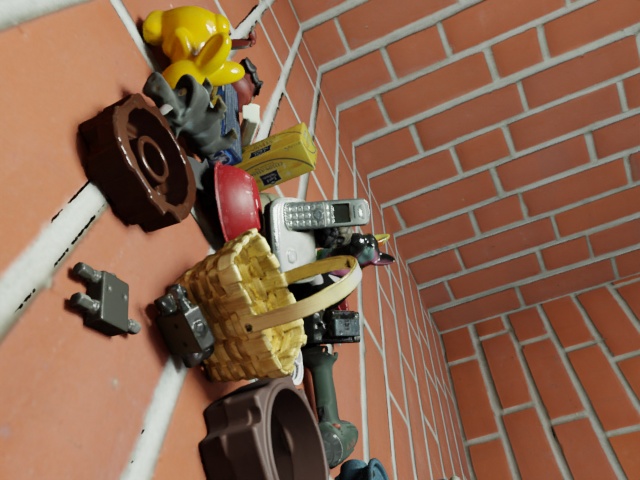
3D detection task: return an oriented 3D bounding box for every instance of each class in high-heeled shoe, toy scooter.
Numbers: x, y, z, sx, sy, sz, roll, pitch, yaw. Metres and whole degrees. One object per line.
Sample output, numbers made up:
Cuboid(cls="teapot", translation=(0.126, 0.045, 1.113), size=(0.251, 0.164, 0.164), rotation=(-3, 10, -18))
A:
Cuboid(cls="high-heeled shoe", translation=(-0.005, 0.078, 1.054), size=(0.249, 0.145, 0.086), rotation=(-90, 155, -74))
Cuboid(cls="toy scooter", translation=(-0.171, -0.353, 1.090), size=(0.075, 0.135, 0.183), rotation=(-92, 158, -55))

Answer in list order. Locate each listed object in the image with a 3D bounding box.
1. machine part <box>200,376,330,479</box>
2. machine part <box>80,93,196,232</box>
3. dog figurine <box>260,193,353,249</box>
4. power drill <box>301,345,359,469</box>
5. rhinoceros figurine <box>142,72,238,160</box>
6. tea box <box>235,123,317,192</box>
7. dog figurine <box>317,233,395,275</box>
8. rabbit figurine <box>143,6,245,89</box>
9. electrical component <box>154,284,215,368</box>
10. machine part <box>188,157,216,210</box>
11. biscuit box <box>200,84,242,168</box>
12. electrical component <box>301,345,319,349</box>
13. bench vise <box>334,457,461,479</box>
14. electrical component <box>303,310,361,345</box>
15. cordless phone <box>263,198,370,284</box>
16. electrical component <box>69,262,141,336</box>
Cuboid(cls="machine part", translation=(-0.061, 0.290, 0.711), size=(0.201, 0.087, 0.201), rotation=(70, 15, 7))
Cuboid(cls="machine part", translation=(-0.227, -0.098, 0.693), size=(0.179, 0.056, 0.179), rotation=(-20, 90, -77))
Cuboid(cls="dog figurine", translation=(-0.043, -0.045, 1.026), size=(0.172, 0.191, 0.121), rotation=(69, 14, 4))
Cuboid(cls="power drill", translation=(0.006, 0.298, 0.963), size=(0.231, 0.086, 0.207), rotation=(44, 25, -62))
Cuboid(cls="rhinoceros figurine", translation=(-0.201, -0.193, 0.825), size=(0.073, 0.112, 0.190), rotation=(59, 1, 21))
Cuboid(cls="tea box", translation=(-0.095, -0.148, 1.017), size=(0.098, 0.170, 0.068), rotation=(-88, 155, -60))
Cuboid(cls="dog figurine", translation=(0.074, 0.063, 1.255), size=(0.191, 0.219, 0.108), rotation=(54, 25, -45))
Cuboid(cls="rabbit figurine", translation=(-0.209, -0.288, 0.888), size=(0.121, 0.163, 0.173), rotation=(69, 26, -58))
Cuboid(cls="electrical component", translation=(-0.161, 0.102, 0.647), size=(0.045, 0.078, 0.102), rotation=(-35, 99, -50))
Cuboid(cls="machine part", translation=(-0.196, -0.097, 0.845), size=(0.138, 0.039, 0.084), rotation=(33, 44, -69))
Cuboid(cls="biscuit box", translation=(-0.188, -0.219, 0.994), size=(0.062, 0.059, 0.203), rotation=(55, 20, -49))
Cuboid(cls="electrical component", translation=(-0.018, 0.183, 1.093), size=(0.119, 0.048, 0.074), rotation=(-7, 78, -74))
Cuboid(cls="bench vise", translation=(0.106, 0.425, 0.826), size=(0.224, 0.241, 0.128), rotation=(-75, 142, -68))
Cuboid(cls="electrical component", translation=(0.006, 0.158, 0.963), size=(0.115, 0.134, 0.058), rotation=(5, 76, -38))
Cuboid(cls="cordless phone", translation=(-0.002, -0.002, 0.921), size=(0.088, 0.184, 0.146), rotation=(127, -43, -81))
Cuboid(cls="electrical component", translation=(-0.221, 0.064, 0.560), size=(0.094, 0.021, 0.063), rotation=(50, 24, -52))
